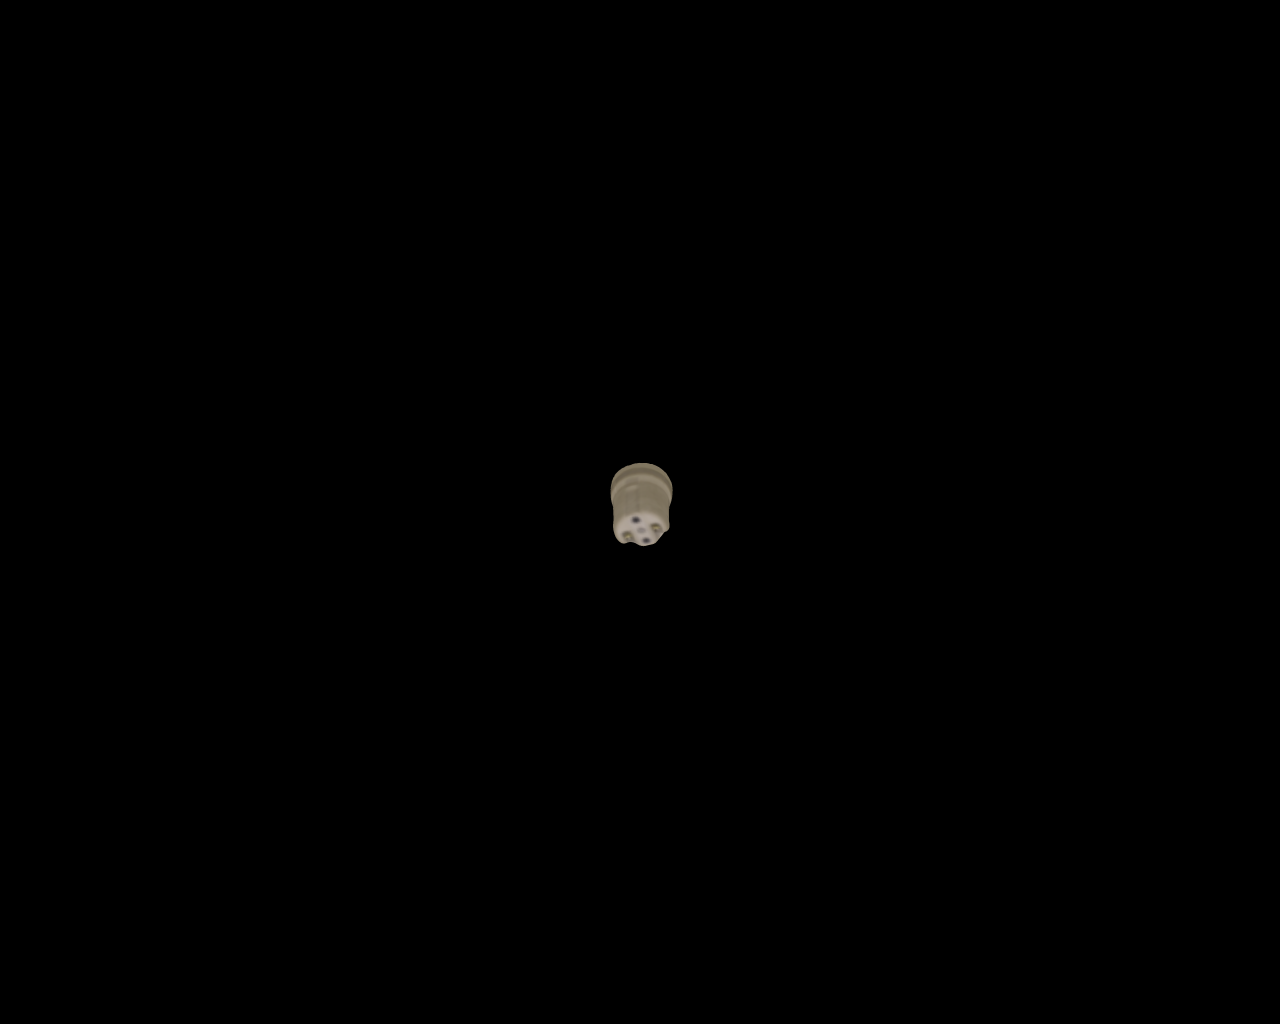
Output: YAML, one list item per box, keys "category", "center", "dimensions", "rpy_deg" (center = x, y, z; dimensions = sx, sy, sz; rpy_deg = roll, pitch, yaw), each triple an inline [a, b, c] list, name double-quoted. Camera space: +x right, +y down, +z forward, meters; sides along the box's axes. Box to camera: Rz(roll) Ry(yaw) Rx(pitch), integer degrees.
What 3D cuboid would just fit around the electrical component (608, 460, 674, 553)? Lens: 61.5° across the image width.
- category: "electrical component"
  center: [0.001, -0.003, 0.650]
  dimensions: [0.040, 0.040, 0.046]
  rpy_deg: [0, 37, 0]
